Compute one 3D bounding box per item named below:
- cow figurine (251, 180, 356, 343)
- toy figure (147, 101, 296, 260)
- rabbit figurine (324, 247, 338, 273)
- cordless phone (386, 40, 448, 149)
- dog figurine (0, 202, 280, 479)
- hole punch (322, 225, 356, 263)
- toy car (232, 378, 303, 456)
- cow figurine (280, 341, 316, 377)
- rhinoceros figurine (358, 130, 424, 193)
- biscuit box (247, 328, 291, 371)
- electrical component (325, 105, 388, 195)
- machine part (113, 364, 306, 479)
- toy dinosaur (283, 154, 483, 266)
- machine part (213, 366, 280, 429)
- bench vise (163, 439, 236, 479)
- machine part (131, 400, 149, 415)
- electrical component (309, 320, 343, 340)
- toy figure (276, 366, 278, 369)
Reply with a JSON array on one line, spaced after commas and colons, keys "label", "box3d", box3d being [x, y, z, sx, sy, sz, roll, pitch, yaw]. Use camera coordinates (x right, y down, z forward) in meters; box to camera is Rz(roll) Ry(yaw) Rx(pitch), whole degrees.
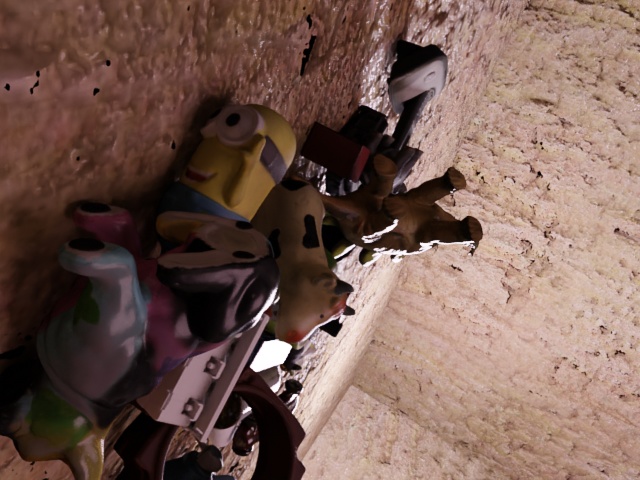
[{"label": "cow figurine", "box3d": [-0.028, 0.019, 0.575, 0.085, 0.127, 0.195, 81, 7, -54]}, {"label": "toy figure", "box3d": [-0.090, -0.041, 0.486, 0.180, 0.082, 0.089, -64, 162, 0]}, {"label": "rabbit figurine", "box3d": [-0.072, 0.058, 0.738, 0.170, 0.121, 0.159, -41, 169, -7]}, {"label": "cordless phone", "box3d": [0.144, -0.223, 0.905, 0.146, 0.089, 0.184, 44, 67, -76]}, {"label": "dog figurine", "box3d": [-0.139, 0.088, 0.406, 0.109, 0.191, 0.219, 51, -51, 56]}, {"label": "hole punch", "box3d": [-0.002, -0.003, 0.893, 0.116, 0.092, 0.142, -33, -170, 40]}, {"label": "toy car", "box3d": [-0.092, 0.336, 1.025, 0.202, 0.053, 0.089, -16, 129, -59]}, {"label": "cow figurine", "box3d": [-0.056, 0.233, 1.137, 0.098, 0.068, 0.167, -35, 146, -50]}, {"label": "rhinoceros figurine", "box3d": [0.107, -0.104, 0.839, 0.112, 0.073, 0.190, -66, 165, 6]}, {"label": "biscuit box", "box3d": [-0.100, 0.175, 0.893, 0.062, 0.059, 0.202, -62, 166, -1]}, {"label": "electrical component", "box3d": [0.056, -0.133, 0.874, 0.134, 0.058, 0.114, -55, 162, -24]}, {"label": "machine part", "box3d": [-0.125, 0.264, 0.649, 0.087, 0.201, 0.201, -13, -152, 52]}, {"label": "toy dinosaur", "box3d": [0.129, -0.025, 0.791, 0.199, 0.471, 0.105, -24, -118, 47]}, {"label": "machine part", "box3d": [-0.130, 0.252, 0.898, 0.079, 0.079, 0.243, -64, 166, 8]}, {"label": "bench vise", "box3d": [-0.190, 0.366, 0.769, 0.223, 0.129, 0.240, -55, 148, 2]}, {"label": "machine part", "box3d": [-0.153, 0.092, 0.564, 0.179, 0.056, 0.179, -56, 163, -26]}, {"label": "electrical component", "box3d": [-0.012, 0.150, 1.036, 0.075, 0.119, 0.047, -58, 165, -25]}, {"label": "toy figure", "box3d": [-0.121, 0.303, 1.065, 0.058, 0.064, 0.154, 1, 118, -31]}]
